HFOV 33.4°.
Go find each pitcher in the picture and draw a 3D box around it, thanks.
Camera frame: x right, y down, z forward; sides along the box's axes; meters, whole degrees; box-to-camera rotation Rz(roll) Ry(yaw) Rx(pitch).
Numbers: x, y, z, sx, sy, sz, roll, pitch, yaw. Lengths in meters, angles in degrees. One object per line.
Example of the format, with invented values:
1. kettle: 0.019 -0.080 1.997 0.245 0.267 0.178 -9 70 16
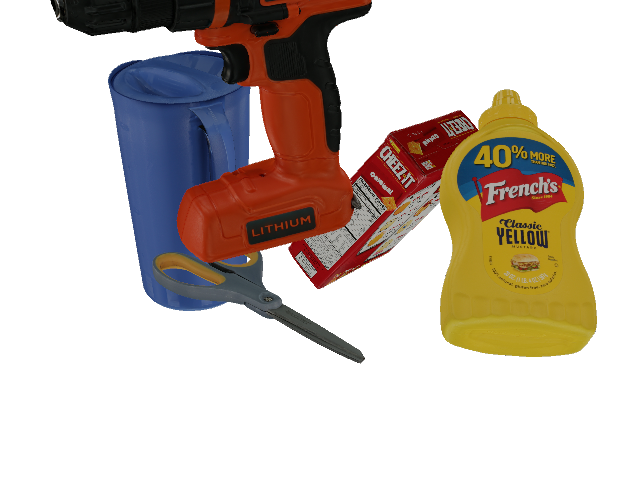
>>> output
1. pitcher: -0.126 -0.051 1.042 0.145 0.243 0.149 8 32 15

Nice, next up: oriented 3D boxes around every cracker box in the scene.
1. cracker box: 0.079 -0.050 1.247 0.163 0.072 0.214 -25 -18 -51

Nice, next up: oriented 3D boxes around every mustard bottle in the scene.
1. mustard bottle: 0.129 -0.020 0.716 0.096 0.191 0.058 4 -30 -1

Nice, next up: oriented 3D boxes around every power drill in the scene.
1. power drill: -0.046 -0.081 0.580 0.184 0.188 0.057 -14 39 -19

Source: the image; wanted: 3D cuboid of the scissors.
1. scissors: -0.036 0.039 0.822 0.202 0.016 0.096 17 32 24
